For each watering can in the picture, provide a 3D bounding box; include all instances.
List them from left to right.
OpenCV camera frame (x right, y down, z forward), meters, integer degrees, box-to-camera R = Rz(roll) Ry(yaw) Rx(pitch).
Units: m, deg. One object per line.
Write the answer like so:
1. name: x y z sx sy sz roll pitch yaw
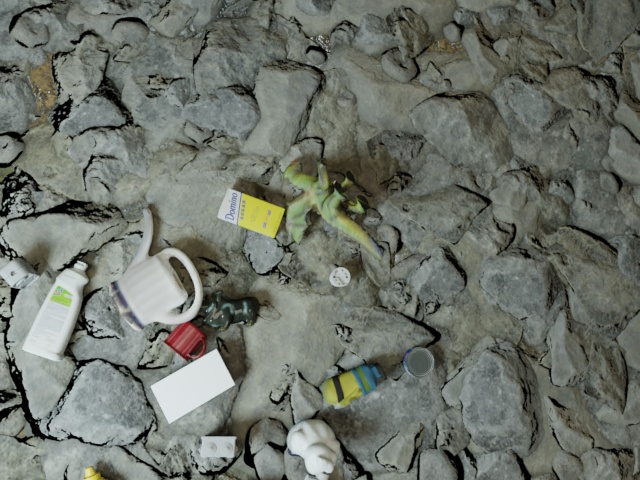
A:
1. watering can: -0.463 0.092 1.392 0.226 0.352 0.102 -33 -19 -12

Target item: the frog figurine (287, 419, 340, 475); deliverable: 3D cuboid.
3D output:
1. frog figurine: -0.015 0.536 1.342 0.137 0.124 0.158 22 -15 -6

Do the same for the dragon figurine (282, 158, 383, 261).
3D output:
1. dragon figurine: 0.004 -0.074 1.474 0.239 0.416 0.122 -36 -24 30
